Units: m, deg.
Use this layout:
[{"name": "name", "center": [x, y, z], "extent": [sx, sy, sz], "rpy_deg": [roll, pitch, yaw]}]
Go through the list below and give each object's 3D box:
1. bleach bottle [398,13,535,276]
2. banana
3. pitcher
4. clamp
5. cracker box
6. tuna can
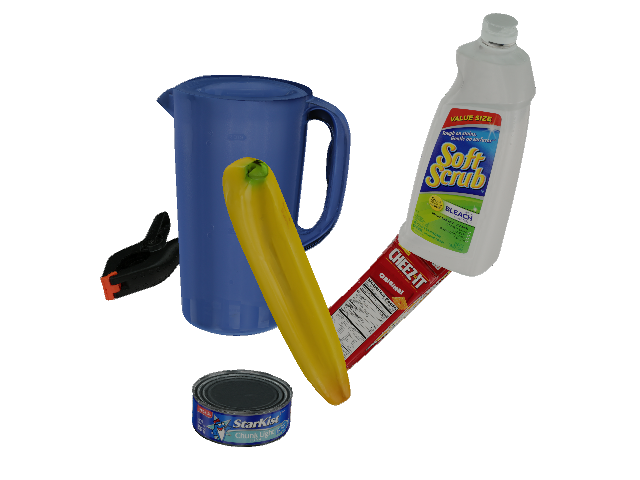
[{"name": "bleach bottle", "center": [0.138, -0.091, 0.989], "extent": [0.103, 0.251, 0.068], "rpy_deg": [26, 41, 26]}, {"name": "banana", "center": [-0.025, 0.019, 0.673], "extent": [0.037, 0.198, 0.069], "rpy_deg": [-20, 35, 1]}, {"name": "pitcher", "center": [-0.069, -0.035, 1.035], "extent": [0.144, 0.243, 0.149], "rpy_deg": [-10, 22, -33]}, {"name": "clamp", "center": [-0.174, 0.015, 1.199], "extent": [0.120, 0.039, 0.171], "rpy_deg": [-3, 29, 30]}, {"name": "cracker box", "center": [0.081, 0.060, 1.270], "extent": [0.214, 0.072, 0.164], "rpy_deg": [-48, -9, 32]}, {"name": "tuna can", "center": [-0.067, 0.143, 0.910], "extent": [0.086, 0.034, 0.086], "rpy_deg": [3, 16, -1]}]
